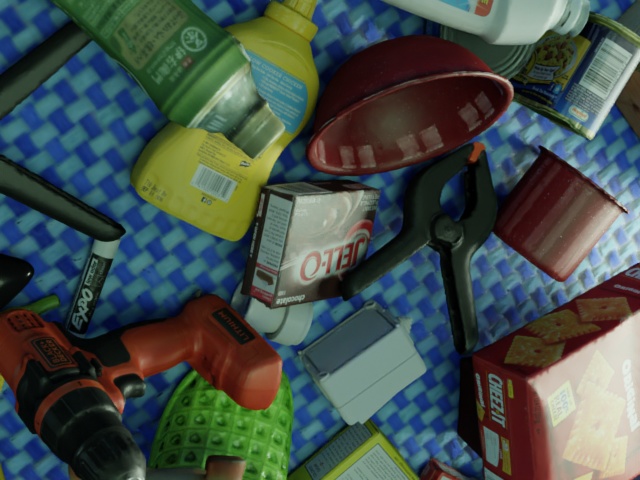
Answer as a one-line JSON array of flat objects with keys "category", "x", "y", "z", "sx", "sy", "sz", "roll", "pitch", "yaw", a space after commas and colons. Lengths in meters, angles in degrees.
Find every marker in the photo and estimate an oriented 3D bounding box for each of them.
[{"category": "marker", "x": -0.181, "y": 0.052, "z": 0.815, "sx": 0.020, "sy": 0.020, "sz": 0.121, "roll": 17, "pitch": 101, "yaw": -24}]

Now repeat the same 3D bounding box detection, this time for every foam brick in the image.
[{"category": "foam brick", "x": 0.157, "y": 0.146, "z": 0.950, "sx": 0.053, "sy": 0.051, "sz": 0.078, "roll": -7, "pitch": 109, "yaw": -18}]

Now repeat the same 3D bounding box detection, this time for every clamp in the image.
[{"category": "clamp", "x": -0.238, "y": -0.079, "z": 0.742, "sx": 0.209, "sy": 0.036, "sz": 0.164, "roll": 0, "pitch": 103, "yaw": -18}, {"category": "clamp", "x": 0.086, "y": -0.003, "z": 0.857, "sx": 0.120, "sy": 0.039, "sz": 0.171, "roll": 18, "pitch": 75, "yaw": -20}]

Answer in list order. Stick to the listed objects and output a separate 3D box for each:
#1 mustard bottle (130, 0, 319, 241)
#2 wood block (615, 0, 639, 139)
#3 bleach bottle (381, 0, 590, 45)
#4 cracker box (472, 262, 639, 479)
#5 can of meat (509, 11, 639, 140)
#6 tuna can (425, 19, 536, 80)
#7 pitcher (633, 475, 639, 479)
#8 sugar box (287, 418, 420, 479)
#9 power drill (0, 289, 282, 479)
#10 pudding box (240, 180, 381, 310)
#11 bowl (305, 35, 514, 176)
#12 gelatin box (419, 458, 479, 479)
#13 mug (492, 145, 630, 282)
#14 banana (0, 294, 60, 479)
[{"category": "mustard bottle", "x": -0.056, "y": -0.101, "z": 0.788, "sx": 0.096, "sy": 0.058, "sz": 0.192, "roll": 27, "pitch": 97, "yaw": -26}, {"category": "wood block", "x": 0.327, "y": -0.105, "z": 0.906, "sx": 0.090, "sy": 0.091, "sz": 0.206, "roll": -44, "pitch": 116, "yaw": -2}, {"category": "bleach bottle", "x": 0.083, "y": -0.214, "z": 0.771, "sx": 0.250, "sy": 0.068, "sz": 0.102, "roll": 19, "pitch": 101, "yaw": -13}, {"category": "cracker box", "x": 0.234, "y": 0.136, "z": 0.915, "sx": 0.213, "sy": 0.072, "sz": 0.164, "roll": -23, "pitch": 117, "yaw": -29}, {"category": "can of meat", "x": 0.199, "y": -0.135, "z": 0.845, "sx": 0.057, "sy": 0.102, "sz": 0.084, "roll": 26, "pitch": 99, "yaw": -25}, {"category": "tuna can", "x": 0.127, "y": -0.167, "z": 0.845, "sx": 0.086, "sy": 0.034, "sz": 0.086, "roll": -6, "pitch": 109, "yaw": -18}, {"category": "pitcher", "x": 0.249, "y": 0.321, "z": 1.008, "sx": 0.149, "sy": 0.145, "sz": 0.243, "roll": -3, "pitch": 113, "yaw": -6}, {"category": "sugar box", "x": 0.002, "y": 0.243, "z": 0.931, "sx": 0.176, "sy": 0.048, "sz": 0.093, "roll": -38, "pitch": 116, "yaw": -1}, {"category": "power drill", "x": -0.121, "y": 0.101, "z": 0.759, "sx": 0.187, "sy": 0.185, "sz": 0.057, "roll": -6, "pitch": 126, "yaw": -41}, {"category": "pudding box", "x": -0.005, "y": 0.001, "z": 0.825, "sx": 0.113, "sy": 0.039, "sz": 0.090, "roll": -6, "pitch": 112, "yaw": -50}, {"category": "bowl", "x": 0.060, "y": -0.106, "z": 0.799, "sx": 0.162, "sy": 0.162, "sz": 0.055, "roll": -11, "pitch": 72, "yaw": -16}, {"category": "gelatin box", "x": 0.120, "y": 0.250, "z": 0.983, "sx": 0.089, "sy": 0.030, "sz": 0.073, "roll": 28, "pitch": 98, "yaw": -25}, {"category": "mug", "x": 0.200, "y": -0.017, "z": 0.899, "sx": 0.081, "sy": 0.093, "sz": 0.117, "roll": -53, "pitch": 152, "yaw": 8}, {"category": "banana", "x": -0.249, "y": 0.133, "z": 0.808, "sx": 0.069, "sy": 0.037, "sz": 0.198, "roll": 11, "pitch": 103, "yaw": -21}]
